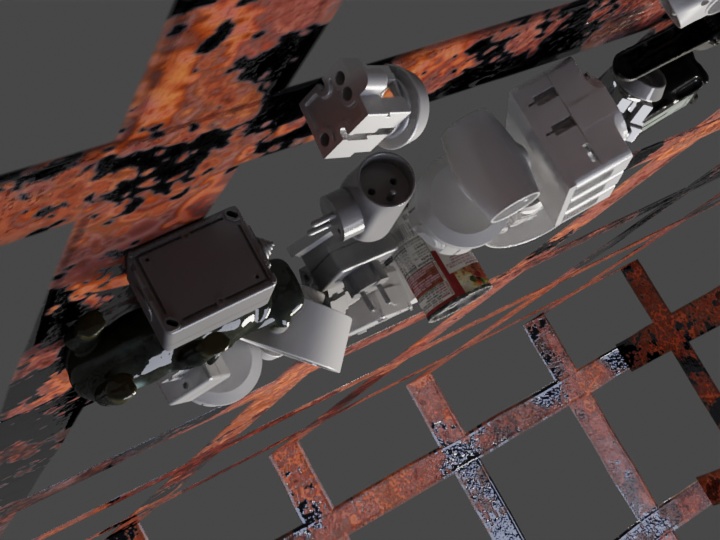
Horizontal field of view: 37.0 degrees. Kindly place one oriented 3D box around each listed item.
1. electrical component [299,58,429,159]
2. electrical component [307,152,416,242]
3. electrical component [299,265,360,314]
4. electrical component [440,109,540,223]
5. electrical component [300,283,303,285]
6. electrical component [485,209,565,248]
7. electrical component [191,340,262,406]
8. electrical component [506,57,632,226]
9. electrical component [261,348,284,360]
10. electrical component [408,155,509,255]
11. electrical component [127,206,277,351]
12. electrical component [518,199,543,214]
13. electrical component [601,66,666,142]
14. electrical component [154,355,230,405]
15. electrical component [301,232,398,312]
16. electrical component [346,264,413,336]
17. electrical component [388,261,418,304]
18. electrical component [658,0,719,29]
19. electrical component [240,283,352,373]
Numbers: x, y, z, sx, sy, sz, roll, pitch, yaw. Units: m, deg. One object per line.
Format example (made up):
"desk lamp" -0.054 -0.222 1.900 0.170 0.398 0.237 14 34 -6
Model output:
"electrical component" 0.005 -0.091 0.602 0.055 0.048 0.066 -10 159 -42
"electrical component" -0.003 -0.046 0.799 0.079 0.043 0.077 -26 169 -18
"electrical component" -0.020 0.010 0.993 0.055 0.066 0.048 -32 -146 -34
"electrical component" 0.108 -0.081 0.836 0.044 0.077 0.079 -36 168 29
"electrical component" -0.030 0.022 1.062 0.062 0.048 0.048 -36 170 -2
"electrical component" 0.164 -0.064 1.111 0.099 0.064 0.099 -29 170 -6
"electrical component" -0.133 0.086 0.987 0.080 0.080 0.051 -26 175 -19
"electrical component" 0.167 -0.101 0.867 0.062 0.089 0.150 -30 170 1
"electrical component" -0.084 0.058 1.083 0.055 0.048 0.066 -45 163 31
"electrical component" 0.081 -0.053 0.898 0.080 0.080 0.051 -27 175 -15
"electrical component" -0.102 0.005 0.723 0.096 0.061 0.061 -26 169 -19
"electrical component" 0.161 -0.085 1.025 0.078 0.058 0.057 -33 172 19
"electrical component" 0.223 -0.146 0.900 0.048 0.066 0.055 12 135 -20
"electrical component" -0.157 0.074 0.897 0.047 0.065 0.077 -33 170 16
"electrical component" 0.000 0.000 0.936 0.066 0.076 0.047 -23 168 -33
"electrical component" -0.003 0.036 1.169 0.096 0.061 0.062 -27 173 36
"electrical component" 0.076 -0.003 1.208 0.056 0.050 0.089 -20 166 -40
"electrical component" 0.240 -0.198 0.725 0.077 0.044 0.079 -32 169 13
"electrical component" -0.059 0.043 0.928 0.108 0.108 0.060 61 47 -80
